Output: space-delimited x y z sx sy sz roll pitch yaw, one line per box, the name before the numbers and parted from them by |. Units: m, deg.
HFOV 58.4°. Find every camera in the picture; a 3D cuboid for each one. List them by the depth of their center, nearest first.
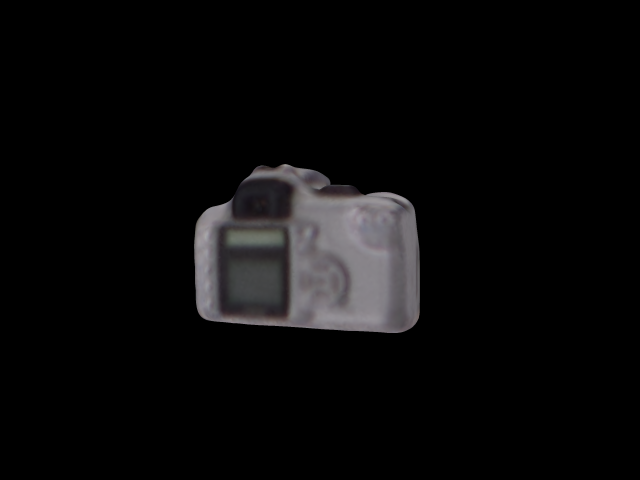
camera | 0.004 0.001 0.400 0.142 0.101 0.137 1 2 20
